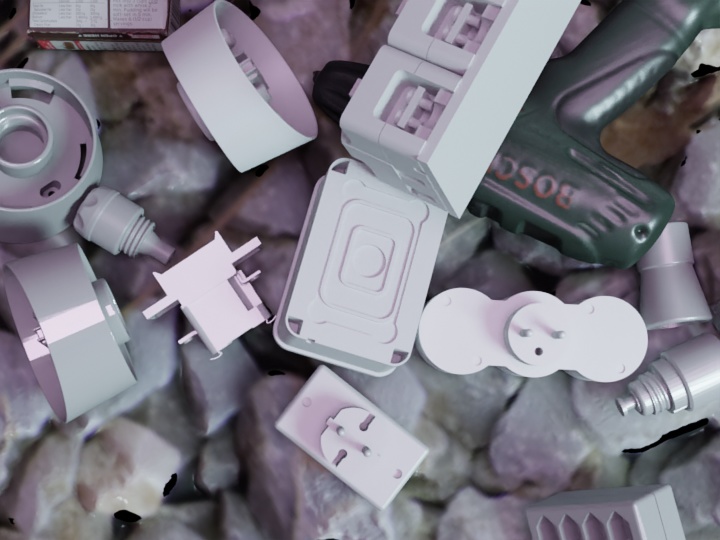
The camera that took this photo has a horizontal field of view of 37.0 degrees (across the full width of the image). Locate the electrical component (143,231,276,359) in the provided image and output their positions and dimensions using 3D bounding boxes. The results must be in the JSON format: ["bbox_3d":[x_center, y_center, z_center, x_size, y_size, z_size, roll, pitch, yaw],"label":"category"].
[{"bbox_3d":[-0.087,0.016,0.656,0.081,0.042,0.063,-34,91,-4],"label":"electrical component"}]

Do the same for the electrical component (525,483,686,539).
[{"bbox_3d":[0.158,0.153,0.644,0.076,0.083,0.047,-11,85,-41],"label":"electrical component"}]

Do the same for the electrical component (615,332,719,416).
[{"bbox_3d":[0.195,0.069,0.664,0.078,0.040,0.040,-24,87,-4],"label":"electrical component"}]

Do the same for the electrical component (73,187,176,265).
[{"bbox_3d":[-0.142,-0.024,0.660,0.061,0.035,0.035,31,85,-2],"label":"electrical component"}]

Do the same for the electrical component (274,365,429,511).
[{"bbox_3d":[-0.005,0.099,0.635,0.083,0.075,0.047,38,85,1],"label":"electrical component"}]

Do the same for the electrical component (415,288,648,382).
[{"bbox_3d":[0.104,0.039,0.645,0.138,0.073,0.052,3,85,-2],"label":"electrical component"}]

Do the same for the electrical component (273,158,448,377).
[{"bbox_3d":[0.000,0.000,0.642,0.078,0.057,0.113,18,76,-8],"label":"electrical component"}]

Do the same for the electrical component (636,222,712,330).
[{"bbox_3d":[0.191,0.002,0.669,0.044,0.044,0.065,-7,81,-3],"label":"electrical component"}]

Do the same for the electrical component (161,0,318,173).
[{"bbox_3d":[-0.072,-0.109,0.641,0.064,0.099,0.099,-31,87,2],"label":"electrical component"}]

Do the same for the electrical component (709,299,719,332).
[{"bbox_3d":[0.257,0.028,0.645,0.056,0.089,0.050,-31,87,-4],"label":"electrical component"}]

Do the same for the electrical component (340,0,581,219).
[{"bbox_3d":[0.055,-0.117,0.583,0.062,0.089,0.150,27,83,21],"label":"electrical component"}]

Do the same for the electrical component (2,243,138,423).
[{"bbox_3d":[-0.171,0.035,0.625,0.064,0.099,0.099,-23,87,-10],"label":"electrical component"}]

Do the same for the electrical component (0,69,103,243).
[{"bbox_3d":[-0.208,-0.071,0.659,0.099,0.064,0.099,3,76,-13],"label":"electrical component"}]
